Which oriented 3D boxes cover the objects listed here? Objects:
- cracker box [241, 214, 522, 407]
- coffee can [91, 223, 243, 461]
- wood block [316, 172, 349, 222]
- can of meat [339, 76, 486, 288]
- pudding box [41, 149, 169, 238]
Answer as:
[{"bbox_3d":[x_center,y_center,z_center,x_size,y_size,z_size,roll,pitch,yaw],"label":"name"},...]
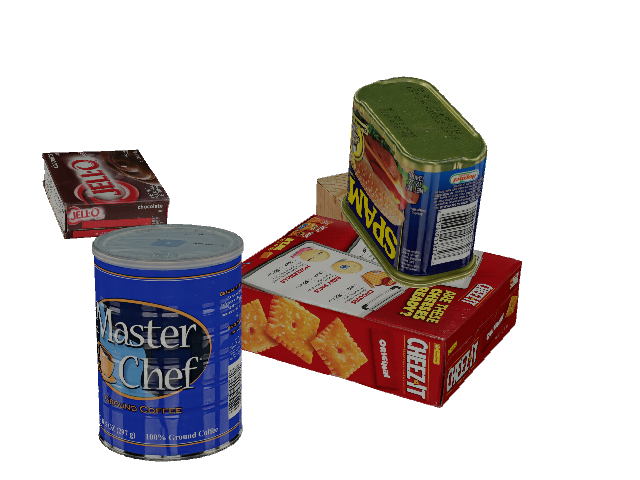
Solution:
[{"bbox_3d":[0.042,0.054,0.917,0.214,0.072,0.163,14,28,28],"label":"cracker box"},{"bbox_3d":[-0.105,0.068,0.743,0.103,0.140,0.103,1,14,0],"label":"coffee can"},{"bbox_3d":[0.051,0.032,1.213,0.090,0.206,0.090,-14,32,-24],"label":"wood block"},{"bbox_3d":[0.054,-0.037,0.627,0.057,0.084,0.102,-12,39,-19],"label":"can of meat"},{"bbox_3d":[-0.192,-0.043,0.940,0.089,0.039,0.114,-3,26,-24],"label":"pudding box"}]
